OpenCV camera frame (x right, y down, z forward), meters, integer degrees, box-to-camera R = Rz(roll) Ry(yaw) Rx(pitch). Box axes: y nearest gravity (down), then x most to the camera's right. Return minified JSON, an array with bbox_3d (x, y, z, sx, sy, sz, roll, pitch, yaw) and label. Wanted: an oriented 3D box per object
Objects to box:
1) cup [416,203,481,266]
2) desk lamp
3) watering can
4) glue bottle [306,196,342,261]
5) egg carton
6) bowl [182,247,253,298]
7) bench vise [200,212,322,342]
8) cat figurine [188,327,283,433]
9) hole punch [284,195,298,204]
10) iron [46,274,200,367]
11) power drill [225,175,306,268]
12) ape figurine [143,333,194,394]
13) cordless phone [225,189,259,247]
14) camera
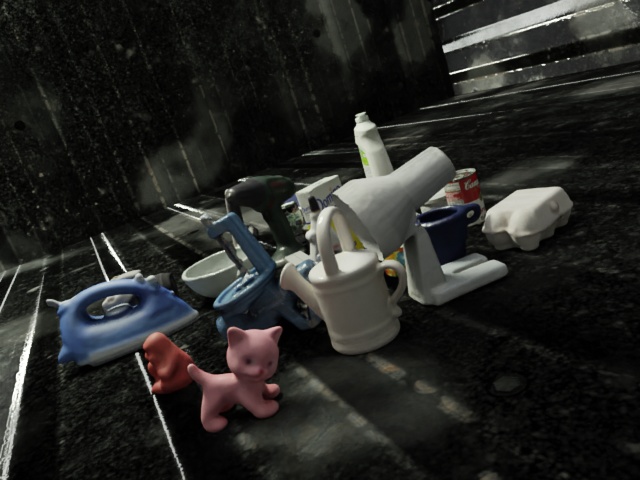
[{"bbox_3d":[0.217,-0.005,0.944,0.118,0.095,0.091,-21,15,-6],"label":"cup"},{"bbox_3d":[0.141,-0.016,0.843,0.203,0.214,0.117,-22,15,-10],"label":"desk lamp"},{"bbox_3d":[0.028,0.051,0.783,0.172,0.194,0.101,-18,15,5],"label":"watering can"},{"bbox_3d":[0.009,0.004,1.017,0.078,0.173,0.037,-24,16,-18],"label":"glue bottle"},{"bbox_3d":[0.346,-0.037,0.951,0.151,0.069,0.107,-30,18,-36],"label":"egg carton"},{"bbox_3d":[-0.199,0.076,1.208,0.167,0.075,0.167,-18,15,5],"label":"bowl"},{"bbox_3d":[-0.090,0.042,0.910,0.207,0.220,0.121,-21,15,-7],"label":"bench vise"},{"bbox_3d":[-0.099,0.158,0.704,0.127,0.118,0.067,-18,15,4],"label":"cat figurine"},{"bbox_3d":[-0.028,-0.087,1.553,0.100,0.091,0.109,-9,18,34],"label":"hole punch"},{"bbox_3d":[-0.376,0.134,1.087,0.258,0.141,0.118,-22,15,-10],"label":"iron"},{"bbox_3d":[-0.110,-0.048,1.282,0.075,0.208,0.230,-11,17,28],"label":"power drill"},{"bbox_3d":[-0.229,0.179,0.842,0.076,0.092,0.077,-21,15,-7],"label":"ape figurine"},{"bbox_3d":[-0.195,-0.024,1.346,0.094,0.185,0.147,-21,15,-6],"label":"cordless phone"},{"bbox_3d":[-0.387,0.117,1.244,0.137,0.101,0.143,-20,15,-2],"label":"camera"}]
